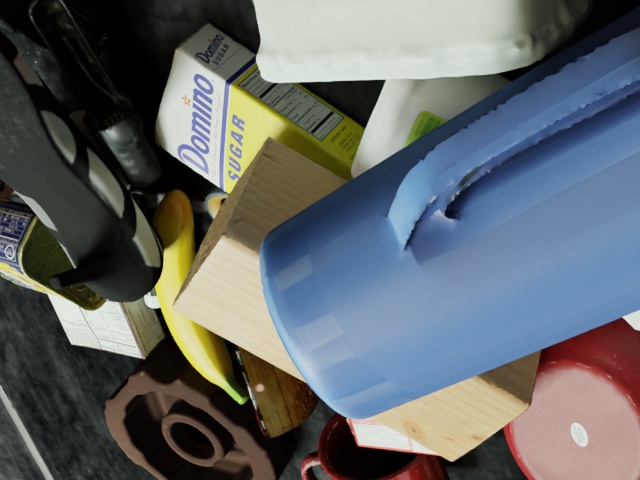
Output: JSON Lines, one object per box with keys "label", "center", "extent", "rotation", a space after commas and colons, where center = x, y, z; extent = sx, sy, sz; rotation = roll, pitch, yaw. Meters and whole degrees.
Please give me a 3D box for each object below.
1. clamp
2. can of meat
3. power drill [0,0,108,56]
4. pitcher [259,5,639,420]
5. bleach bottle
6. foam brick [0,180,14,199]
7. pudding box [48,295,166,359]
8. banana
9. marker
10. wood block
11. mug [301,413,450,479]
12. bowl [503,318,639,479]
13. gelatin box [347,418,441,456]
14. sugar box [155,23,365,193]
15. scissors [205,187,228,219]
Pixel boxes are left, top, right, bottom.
{"label": "clamp", "center": [-0.136, -0.076, 0.718], "extent": [0.120, 0.039, 0.171], "rotation": [61, 177, 29]}
{"label": "can of meat", "center": [-0.220, 0.009, 0.832], "extent": [0.084, 0.057, 0.102], "rotation": [12, 162, 34]}
{"label": "power drill", "center": [-0.265, -0.131, 0.763], "extent": [0.184, 0.057, 0.188], "rotation": [34, 109, -2]}
{"label": "pitcher", "center": [0.092, -0.012, 0.504], "extent": [0.243, 0.145, 0.149], "rotation": [-28, 111, 15]}
{"label": "bleach bottle", "center": [0.146, -0.019, 0.610], "extent": [0.251, 0.068, 0.103], "rotation": [29, 136, 8]}
{"label": "foam brick", "center": [-0.274, -0.060, 0.863], "extent": [0.051, 0.078, 0.053], "rotation": [40, 138, 2]}
{"label": "pudding box", "center": [-0.193, 0.046, 0.928], "extent": [0.090, 0.039, 0.113], "rotation": [6, 131, 30]}
{"label": "banana", "center": [-0.103, 0.042, 0.858], "extent": [0.070, 0.037, 0.198], "rotation": [7, 126, 36]}
{"label": "marker", "center": [-0.141, 0.009, 0.866], "extent": [0.020, 0.020, 0.121], "rotation": [20, 139, 21]}
{"label": "wood block", "center": [0.027, 0.039, 0.660], "extent": [0.206, 0.090, 0.090], "rotation": [30, 139, -9]}
{"label": "mug", "center": [0.043, 0.181, 0.831], "extent": [0.117, 0.093, 0.081], "rotation": [-12, 126, 15]}
{"label": "bowl", "center": [0.171, 0.113, 0.664], "extent": [0.162, 0.055, 0.162], "rotation": [11, 107, 38]}
{"label": "gelatin box", "center": [0.075, 0.121, 0.771], "extent": [0.089, 0.073, 0.030], "rotation": [-1, 116, 38]}
{"label": "sugar box", "center": [-0.025, -0.057, 0.711], "extent": [0.176, 0.048, 0.093], "rotation": [32, 138, 6]}
{"label": "scissors", "center": [-0.005, 0.001, 0.767], "extent": [0.202, 0.016, 0.096], "rotation": [2, 132, 35]}
